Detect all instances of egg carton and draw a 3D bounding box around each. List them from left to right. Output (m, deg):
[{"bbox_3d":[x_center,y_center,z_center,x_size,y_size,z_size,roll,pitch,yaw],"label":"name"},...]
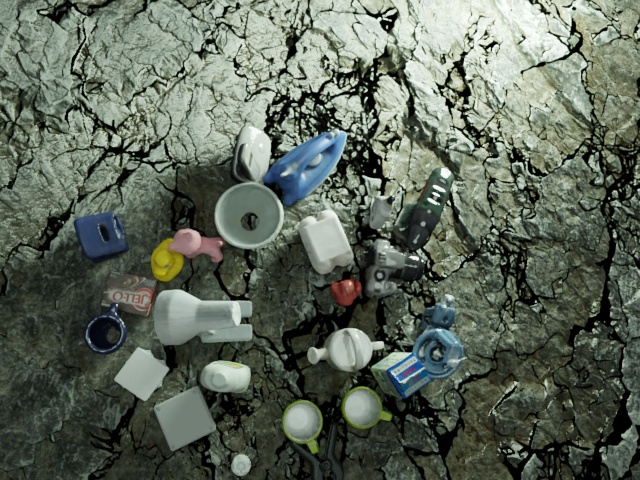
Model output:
[{"bbox_3d":[0.013,0.005,1.428,0.107,0.069,0.150,-23,83,-11],"label":"egg carton"}]

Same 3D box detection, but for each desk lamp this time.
[{"bbox_3d":[-0.254,0.174,1.287,0.203,0.213,0.118,-1,79,-7],"label":"desk lamp"}]

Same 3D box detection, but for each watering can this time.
[{"bbox_3d":[0.062,0.257,1.320,0.173,0.194,0.101,-29,84,-12],"label":"watering can"}]

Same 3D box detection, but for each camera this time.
[{"bbox_3d":[0.187,0.076,1.420,0.137,0.100,0.143,10,78,-5],"label":"camera"}]

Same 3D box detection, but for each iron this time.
[{"bbox_3d":[-0.017,-0.211,1.429,0.258,0.141,0.118,-44,87,-13],"label":"iron"}]

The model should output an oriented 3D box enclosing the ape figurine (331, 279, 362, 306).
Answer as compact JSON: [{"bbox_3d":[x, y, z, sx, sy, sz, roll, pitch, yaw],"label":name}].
[{"bbox_3d":[0.065,0.122,1.400,0.078,0.092,0.076,18,77,-3],"label":"ape figurine"}]

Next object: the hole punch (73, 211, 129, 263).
[{"bbox_3d":[-0.514,-0.012,1.353,0.101,0.091,0.108,-22,82,-11],"label":"hole punch"}]

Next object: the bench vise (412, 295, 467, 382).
[{"bbox_3d":[0.278,0.229,1.340,0.121,0.219,0.207,-1,79,-7],"label":"bench vise"}]

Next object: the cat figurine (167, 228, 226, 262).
[{"bbox_3d":[-0.292,0.008,1.363,0.128,0.117,0.067,6,78,-6],"label":"cat figurine"}]

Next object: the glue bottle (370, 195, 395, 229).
[{"bbox_3d":[0.158,-0.080,1.409,0.037,0.173,0.078,10,78,-5],"label":"glue bottle"}]

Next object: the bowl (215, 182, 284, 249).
[{"bbox_3d":[-0.174,-0.053,1.412,0.167,0.074,0.167,1,79,-7],"label":"bowl"}]

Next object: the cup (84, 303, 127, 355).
[{"bbox_3d":[-0.479,0.203,1.313,0.091,0.095,0.118,13,78,-4],"label":"cup"}]

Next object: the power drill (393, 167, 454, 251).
[{"bbox_3d":[0.247,-0.059,1.399,0.075,0.208,0.230,27,77,-1],"label":"power drill"}]

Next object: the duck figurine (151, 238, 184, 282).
[{"bbox_3d":[-0.367,0.043,1.363,0.077,0.086,0.104,15,77,-4],"label":"duck figurine"}]

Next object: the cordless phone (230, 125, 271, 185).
[{"bbox_3d":[-0.169,-0.217,1.389,0.094,0.185,0.147,7,78,-5],"label":"cordless phone"}]
